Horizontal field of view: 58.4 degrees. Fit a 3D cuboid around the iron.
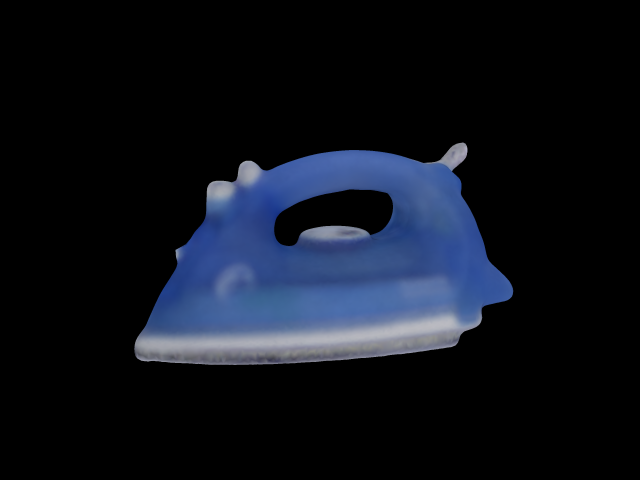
[{"bbox_3d":[0.004,0.001,0.400,0.259,0.141,0.118,-3,7,-22],"label":"iron"}]
